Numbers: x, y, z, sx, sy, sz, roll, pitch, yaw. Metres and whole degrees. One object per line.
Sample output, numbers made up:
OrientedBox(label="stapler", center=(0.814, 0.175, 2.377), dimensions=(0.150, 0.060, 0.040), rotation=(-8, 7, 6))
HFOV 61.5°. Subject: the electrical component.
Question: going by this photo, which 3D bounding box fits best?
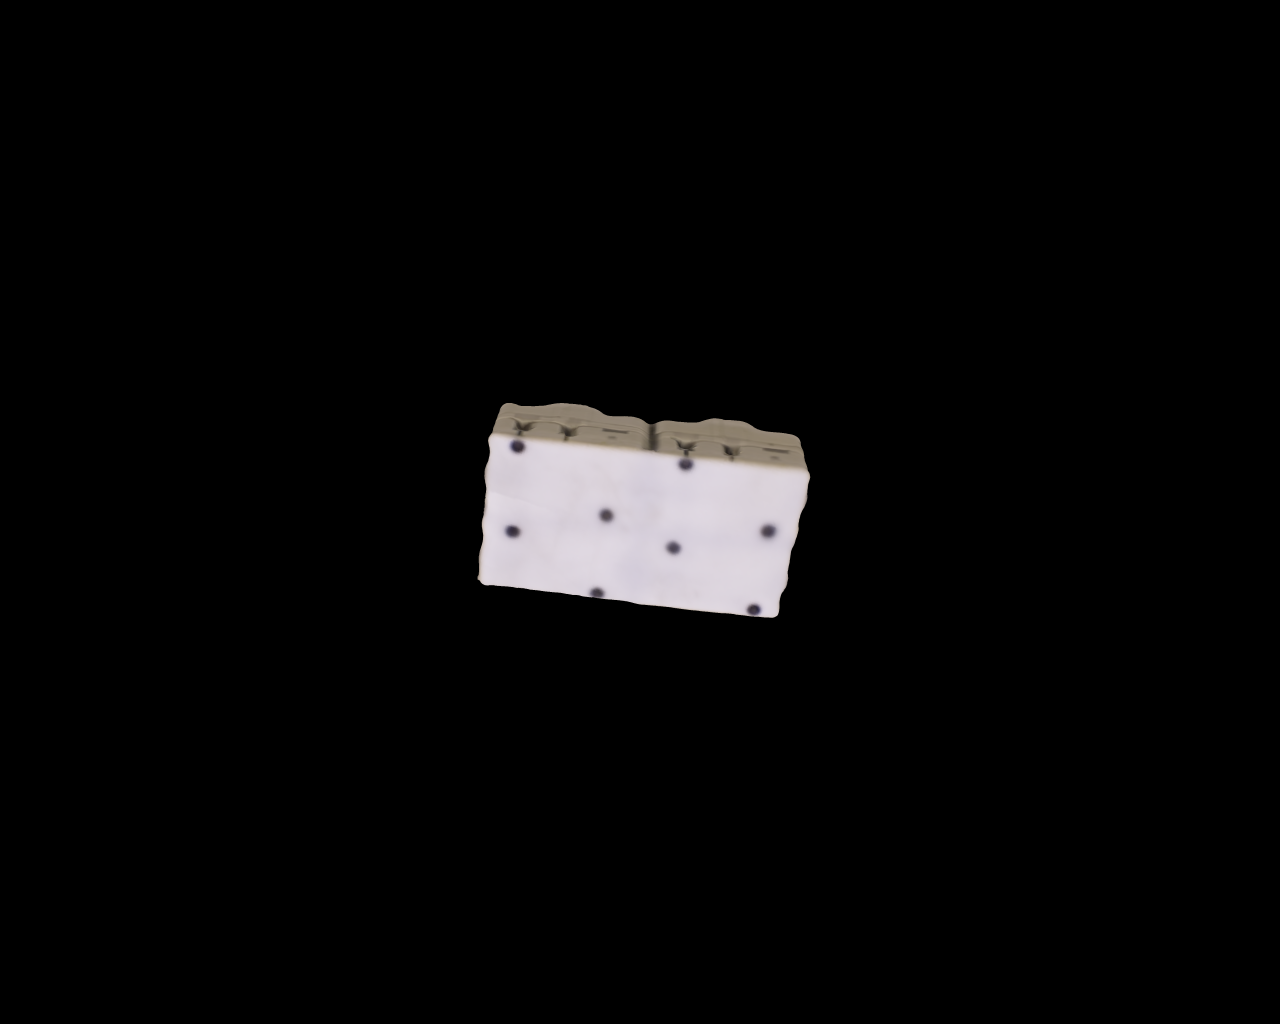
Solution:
OrientedBox(label="electrical component", center=(0.001, -0.003, 0.650), dimensions=(0.186, 0.105, 0.060), rotation=(6, 27, -3))
